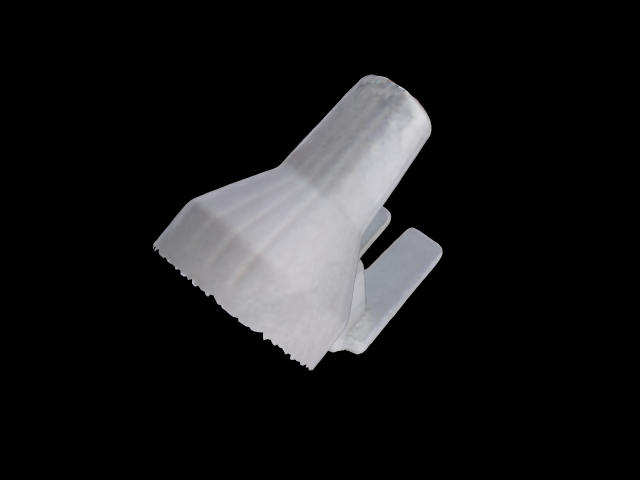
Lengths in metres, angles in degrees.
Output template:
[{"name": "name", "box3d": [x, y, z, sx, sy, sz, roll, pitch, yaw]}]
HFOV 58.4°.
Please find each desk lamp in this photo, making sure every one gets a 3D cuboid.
[{"name": "desk lamp", "box3d": [0.004, 0.001, 0.400, 0.117, 0.214, 0.203, 36, 66, 19]}]
